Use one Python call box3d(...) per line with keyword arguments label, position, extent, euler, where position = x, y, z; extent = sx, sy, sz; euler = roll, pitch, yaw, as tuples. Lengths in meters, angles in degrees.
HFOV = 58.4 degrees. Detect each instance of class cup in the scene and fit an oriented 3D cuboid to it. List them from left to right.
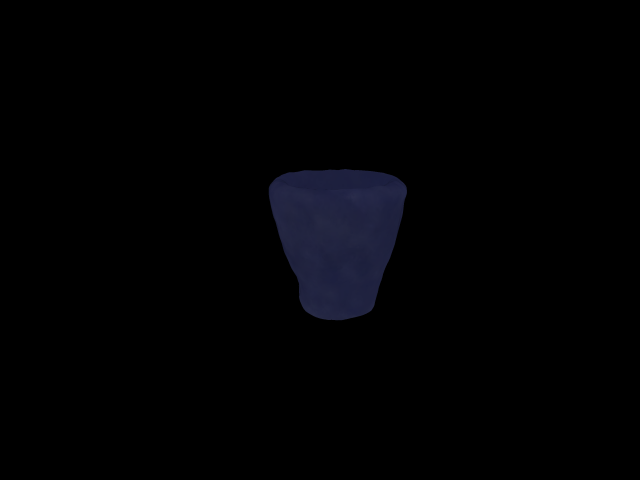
box3d(label="cup", position=(0.004, 0.001, 0.400), extent=(0.092, 0.095, 0.117), euler=(-11, 19, -34))
